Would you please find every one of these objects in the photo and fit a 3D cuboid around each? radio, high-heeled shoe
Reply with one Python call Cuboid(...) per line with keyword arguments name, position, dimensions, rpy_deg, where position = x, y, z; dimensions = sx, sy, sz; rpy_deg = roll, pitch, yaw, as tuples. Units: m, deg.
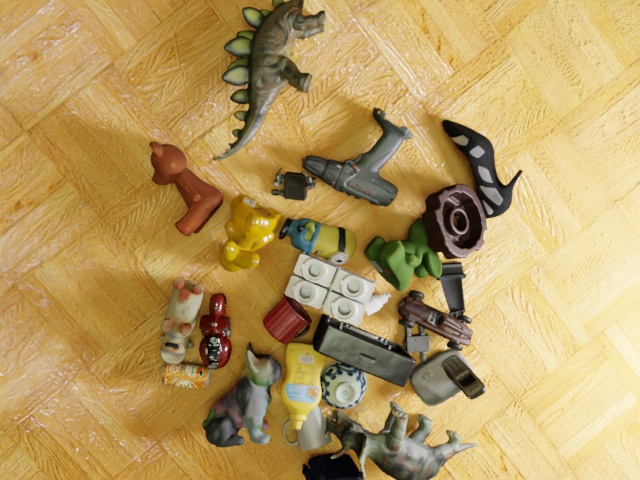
Cuboid(name="radio", position=(0.098, 0.254, 1.257), dimensions=(0.229, 0.131, 0.073), rpy_deg=(25, 93, -7))
Cuboid(name="high-heeled shoe", position=(0.363, -0.167, 1.284), dimensions=(0.249, 0.086, 0.145), rpy_deg=(40, 123, 10))

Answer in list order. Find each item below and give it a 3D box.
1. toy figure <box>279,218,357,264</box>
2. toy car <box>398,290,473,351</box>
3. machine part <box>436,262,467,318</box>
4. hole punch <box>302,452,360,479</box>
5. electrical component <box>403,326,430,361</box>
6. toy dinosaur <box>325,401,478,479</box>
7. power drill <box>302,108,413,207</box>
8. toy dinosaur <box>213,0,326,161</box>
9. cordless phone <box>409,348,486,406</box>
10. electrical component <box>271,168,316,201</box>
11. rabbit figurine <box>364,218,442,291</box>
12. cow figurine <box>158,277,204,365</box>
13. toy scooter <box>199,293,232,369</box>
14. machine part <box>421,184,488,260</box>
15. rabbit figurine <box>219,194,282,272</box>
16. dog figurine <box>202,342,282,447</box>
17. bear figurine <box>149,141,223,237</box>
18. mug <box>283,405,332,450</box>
Cuboid(name="toy figure", position=(-0.002, -0.004, 1.248), dimensions=(0.180, 0.082, 0.089), rpy_deg=(23, 95, -5))
Cuboid(name="toy car", position=(0.283, 0.196, 1.297), dimensions=(0.202, 0.053, 0.089), rpy_deg=(27, 71, -6))
Cuboid(name="machine part", position=(0.320, 0.117, 1.289), dimensions=(0.084, 0.039, 0.139), rpy_deg=(2, 67, -10))
Cuboid(name="hole punch", position=(0.031, 0.565, 1.287), dimensions=(0.115, 0.142, 0.092), rpy_deg=(27, 94, -21))
Cuboid(name="electrical component", position=(0.237, 0.254, 1.323), dimensions=(0.063, 0.021, 0.094), rpy_deg=(-5, 96, -4))
Cuboid(name="toy dinosaur", position=(0.206, 0.507, 1.278), dimensions=(0.404, 0.131, 0.192), rpy_deg=(29, 87, -18))
Cuboid(name="power drill", position=(0.101, -0.198, 1.238), dimensions=(0.232, 0.086, 0.207), rpy_deg=(32, 88, -5))
Cuboid(name="toy dinosaur", position=(-0.111, -0.385, 1.192), dimensions=(0.199, 0.105, 0.471), rpy_deg=(15, 85, 1))
Cuboid(name="cordless phone", position=(0.303, 0.344, 1.258), dimensions=(0.147, 0.184, 0.088), rpy_deg=(-31, 102, -2))
Cuboid(name="electrical component", position=(-0.061, -0.128, 1.235), dimensions=(0.102, 0.045, 0.078), rpy_deg=(12, 111, 6))
Cuboid(name="rabbit figurine", position=(0.219, 0.028, 1.256), dimensions=(0.170, 0.121, 0.159), rpy_deg=(-43, 101, -15))
Cuboid(name="cow figurine", position=(-0.321, 0.188, 1.230), dimensions=(0.085, 0.127, 0.195), rpy_deg=(14, 80, -7))
Cuboid(name="toy scooter", position=(-0.239, 0.218, 1.222), dimensions=(0.075, 0.135, 0.183), rpy_deg=(2, 97, -7))
Cuboid(name="machine part", position=(0.312, -0.042, 1.248), dimensions=(0.179, 0.056, 0.179), rpy_deg=(6, 80, -34))
Cuboid(name="rabbit figurine", position=(-0.169, 0.006, 1.213), dimensions=(0.122, 0.162, 0.173), rpy_deg=(27, 111, -19))
Cuboid(name="dog figurine", position=(-0.183, 0.357, 1.259), dimensions=(0.192, 0.108, 0.219), rpy_deg=(-3, 92, -2))
Cuboid(name="bear figurine", position=(-0.316, -0.118, 1.190), dimensions=(0.196, 0.120, 0.132), rpy_deg=(41, 95, -6))
Cuboid(name="mug", position=(-0.036, 0.442, 1.296), dimensions=(0.110, 0.081, 0.107), rpy_deg=(-13, 84, 2))
